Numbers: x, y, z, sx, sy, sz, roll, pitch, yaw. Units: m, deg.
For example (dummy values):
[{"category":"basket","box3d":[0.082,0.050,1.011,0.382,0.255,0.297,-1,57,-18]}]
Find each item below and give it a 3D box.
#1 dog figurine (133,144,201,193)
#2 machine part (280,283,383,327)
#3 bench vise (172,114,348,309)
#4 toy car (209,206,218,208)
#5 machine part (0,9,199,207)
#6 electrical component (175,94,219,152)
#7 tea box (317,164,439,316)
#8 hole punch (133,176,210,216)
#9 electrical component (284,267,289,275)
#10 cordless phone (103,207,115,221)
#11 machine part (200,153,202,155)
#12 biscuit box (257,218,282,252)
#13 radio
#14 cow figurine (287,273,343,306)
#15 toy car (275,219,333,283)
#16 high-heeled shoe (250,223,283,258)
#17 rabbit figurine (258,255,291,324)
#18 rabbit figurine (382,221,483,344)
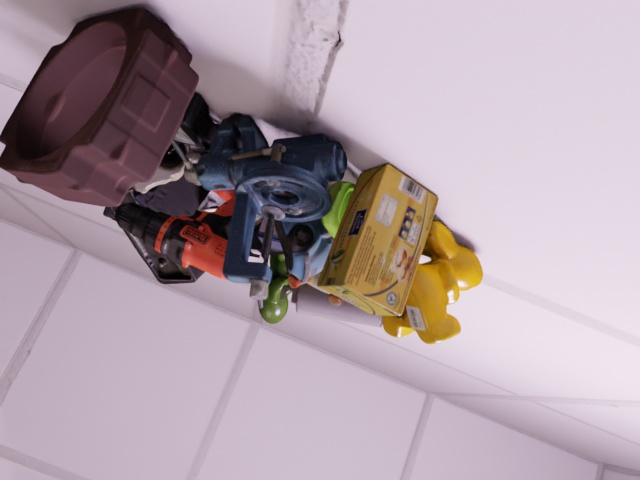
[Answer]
[{"category":"dog figurine","box3d":[-0.280,-0.144,0.846,0.172,0.121,0.191,26,179,-18]},{"category":"machine part","box3d":[0.043,0.117,1.040,0.243,0.079,0.079,9,161,11]},{"category":"bench vise","box3d":[-0.082,-0.044,0.661,0.224,0.240,0.128,3,157,8]},{"category":"toy car","box3d":[-0.228,-0.019,1.141,0.073,0.056,0.202,63,164,3]},{"category":"machine part","box3d":[-0.241,-0.141,0.586,0.202,0.201,0.087,9,162,35]},{"category":"electrical component","box3d":[-0.189,-0.168,0.704,0.075,0.048,0.119,14,161,25]},{"category":"tea box","box3d":[0.076,0.002,0.687,0.098,0.169,0.068,31,161,-23]},{"category":"hole punch","box3d":[-0.266,-0.093,0.935,0.092,0.116,0.142,23,165,27]},{"category":"electrical component","box3d":[-0.044,0.035,1.095,0.045,0.078,0.102,13,165,2]},{"category":"cordless phone","box3d":[-0.395,-0.096,1.170,0.146,0.089,0.184,28,151,-15]},{"category":"machine part","box3d":[-0.165,-0.102,0.900,0.084,0.039,0.138,1,152,40]},{"category":"biscuit box","box3d":[-0.002,-0.003,0.930,0.203,0.059,0.062,12,161,13]},{"category":"radio","box3d":[-0.328,-0.019,1.095,0.131,0.073,0.229,-9,117,37]},{"category":"cow figurine","box3d":[0.051,0.061,0.985,0.195,0.127,0.085,17,123,31]},{"category":"toy car","box3d":[-0.015,-0.021,0.831,0.103,0.162,0.109,-13,154,-15]},{"category":"high-heeled shoe","box3d":[-0.098,0.017,1.089,0.249,0.086,0.145,22,159,43]},{"category":"rabbit figurine","box3d":[-0.081,0.102,1.195,0.121,0.170,0.159,16,163,18]},{"category":"rabbit figurine","box3d":[0.168,0.053,0.800,0.122,0.173,0.162,-16,95,61]}]
